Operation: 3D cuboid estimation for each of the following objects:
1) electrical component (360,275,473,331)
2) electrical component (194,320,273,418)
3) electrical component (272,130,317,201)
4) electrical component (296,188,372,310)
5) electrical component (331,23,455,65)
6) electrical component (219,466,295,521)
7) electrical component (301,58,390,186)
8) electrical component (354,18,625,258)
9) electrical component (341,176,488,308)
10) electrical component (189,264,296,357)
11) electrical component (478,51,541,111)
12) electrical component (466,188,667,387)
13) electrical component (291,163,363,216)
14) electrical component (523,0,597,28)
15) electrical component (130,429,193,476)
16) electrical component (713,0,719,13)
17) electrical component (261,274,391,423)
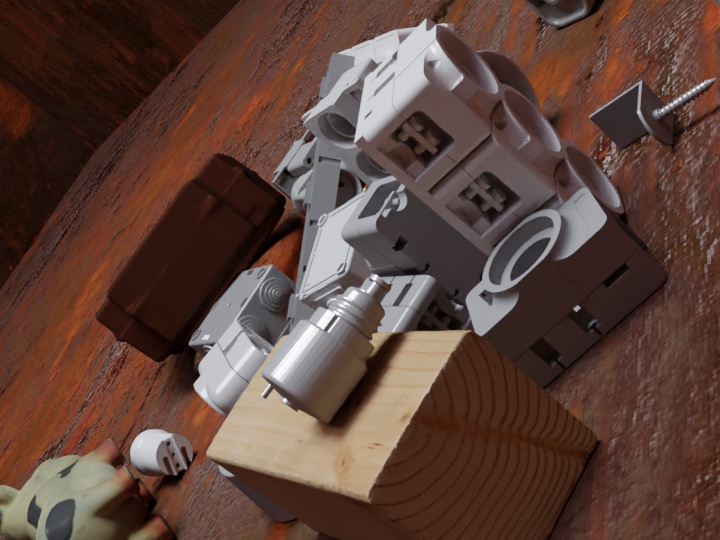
[{"bbox_3d":[0.025,0.041,0.681,0.055,0.050,0.089,-56,21,-17],"label":"electrical component"},{"bbox_3d":[-0.091,0.086,0.850,0.059,0.054,0.095,-51,19,-1],"label":"electrical component"},{"bbox_3d":[-0.052,-0.112,1.147,0.064,0.042,0.081,-10,44,57],"label":"electrical component"},{"bbox_3d":[0.000,0.000,0.806,0.062,0.061,0.096,-30,36,45],"label":"electrical component"},{"bbox_3d":[0.028,-0.159,0.956,0.062,0.089,0.150,-13,7,-22],"label":"electrical component"},{"bbox_3d":[-0.049,0.104,0.713,0.108,0.060,0.108,-43,21,20],"label":"electrical component"},{"bbox_3d":[0.026,-0.099,0.829,0.079,0.121,0.063,-22,31,54],"label":"electrical component"},{"bbox_3d":[0.076,-0.065,0.612,0.062,0.150,0.089,-42,21,26],"label":"electrical component"},{"bbox_3d":[0.039,-0.016,0.695,0.050,0.089,0.056,-58,20,-20],"label":"electrical component"},{"bbox_3d":[-0.099,0.044,0.950,0.099,0.048,0.100,-58,21,-21],"label":"electrical component"},{"bbox_3d":[0.080,-0.103,0.762,0.064,0.099,0.099,-13,41,51],"label":"electrical component"},{"bbox_3d":[0.103,0.007,0.564,0.089,0.056,0.050,-44,20,16],"label":"electrical component"},{"bbox_3d":[-0.022,-0.087,1.032,0.079,0.043,0.077,-55,20,-14],"label":"electrical component"},{"bbox_3d":[0.154,-0.252,0.867,0.059,0.095,0.054,-58,21,-22],"label":"electrical component"},{"bbox_3d":[-0.168,0.156,0.914,0.046,0.040,0.040,-10,44,54],"label":"electrical component"},{"bbox_3d":[0.218,-0.198,0.625,0.061,0.096,0.061,-46,20,10],"label":"electrical component"},{"bbox_3d":[-0.013,0.036,0.512,0.078,0.040,0.040,-53,19,-11],"label":"electrical component"}]
